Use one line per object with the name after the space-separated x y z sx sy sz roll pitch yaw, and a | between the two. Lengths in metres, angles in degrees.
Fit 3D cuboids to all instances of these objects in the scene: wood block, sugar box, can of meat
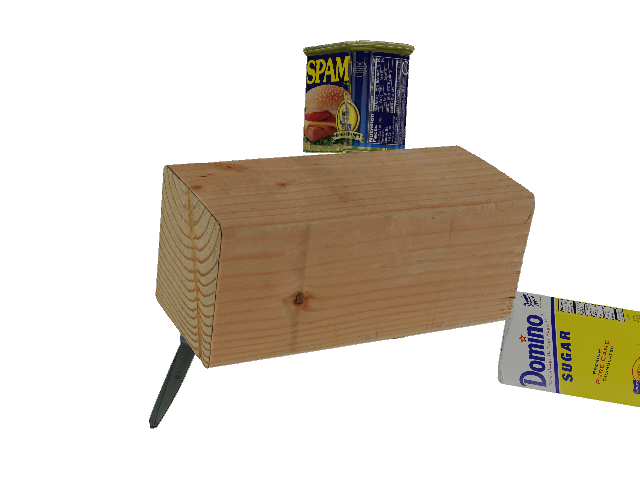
0.015 0.004 0.646 0.205 0.091 0.090 -6 28 -27 | wood block
0.273 0.112 1.080 0.176 0.093 0.048 7 21 6 | sugar box
0.026 -0.109 0.836 0.057 0.084 0.102 0 5 -29 | can of meat

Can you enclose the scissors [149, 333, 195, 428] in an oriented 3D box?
-0.118 0.068 0.881 0.096 0.016 0.201 22 44 19 | scissors
